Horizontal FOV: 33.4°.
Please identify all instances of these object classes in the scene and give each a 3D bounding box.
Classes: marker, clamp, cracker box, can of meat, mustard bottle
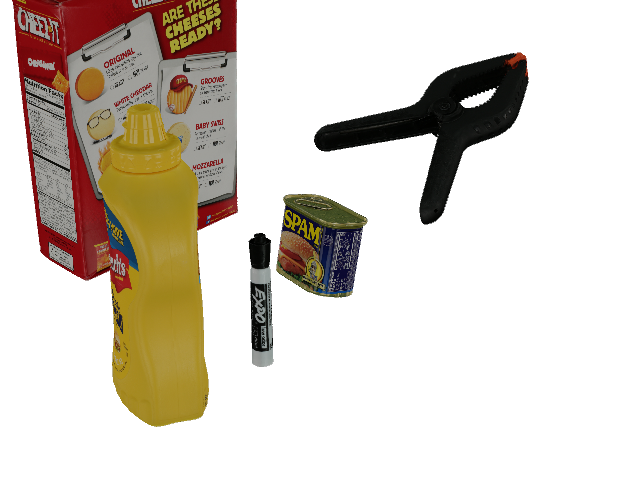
[{"bbox_3d":[-0.051,0.051,0.916,0.020,0.121,0.020,0,22,0],"label":"marker"},{"bbox_3d":[0.120,-0.103,0.986,0.209,0.036,0.165,-31,48,-13],"label":"clamp"},{"bbox_3d":[-0.143,-0.099,0.817,0.072,0.214,0.163,23,35,35],"label":"cracker box"},{"bbox_3d":[-0.002,0.005,1.131,0.057,0.084,0.102,-4,21,-35],"label":"can of meat"},{"bbox_3d":[-0.102,0.011,0.651,0.058,0.192,0.096,-8,26,-18],"label":"mustard bottle"}]
